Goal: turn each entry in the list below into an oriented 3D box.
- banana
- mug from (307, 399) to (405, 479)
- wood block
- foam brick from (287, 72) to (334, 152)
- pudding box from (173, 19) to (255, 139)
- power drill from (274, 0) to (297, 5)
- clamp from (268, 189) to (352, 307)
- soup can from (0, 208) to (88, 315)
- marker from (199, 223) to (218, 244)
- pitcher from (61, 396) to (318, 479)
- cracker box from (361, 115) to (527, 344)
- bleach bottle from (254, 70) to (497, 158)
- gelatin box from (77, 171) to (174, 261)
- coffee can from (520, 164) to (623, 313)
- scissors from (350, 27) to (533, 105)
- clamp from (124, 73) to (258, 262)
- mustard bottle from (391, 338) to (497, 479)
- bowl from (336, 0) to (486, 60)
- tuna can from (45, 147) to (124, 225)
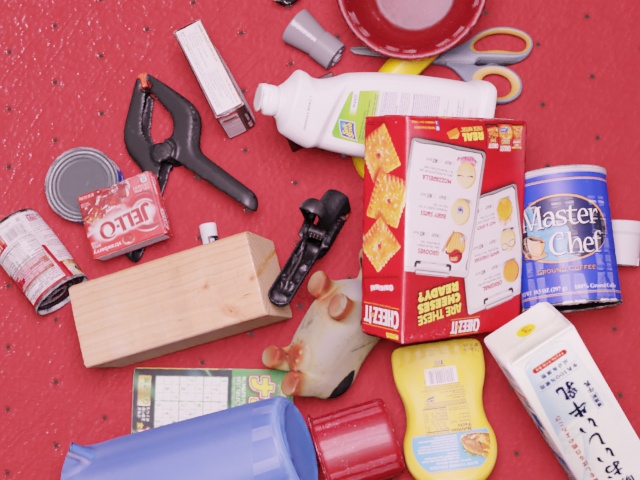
[{"bbox_3d":[0.079,-0.147,1.177,0.069,0.037,0.198,19,93,-7],"label":"banana"},{"bbox_3d":[0.042,0.225,1.104,0.081,0.093,0.117,-17,93,-1],"label":"mug"},{"bbox_3d":[-0.148,0.066,1.131,0.206,0.090,0.090,-17,79,13],"label":"wood block"},{"bbox_3d":[-0.009,-0.142,1.184,0.078,0.051,0.053,-26,78,2],"label":"foam brick"},{"bbox_3d":[-0.116,-0.177,1.183,0.039,0.090,0.113,-29,79,0],"label":"pudding box"},{"bbox_3d":[0.048,-0.335,1.205,0.188,0.057,0.184,17,87,8],"label":"power drill"},{"bbox_3d":[-0.007,0.001,1.114,0.039,0.171,0.120,31,107,10],"label":"clamp"},{"bbox_3d":[-0.315,0.024,1.186,0.068,0.068,0.102,-40,78,-1],"label":"soup can"},{"bbox_3d":[-0.115,0.041,1.183,0.020,0.020,0.121,-11,80,5],"label":"marker"},{"bbox_3d":[-0.126,0.251,1.085,0.243,0.149,0.145,-19,70,12],"label":"pitcher"},{"bbox_3d":[0.122,-0.015,1.055,0.163,0.072,0.214,-3,98,-37],"label":"cracker box"},{"bbox_3d":[0.055,-0.136,1.110,0.250,0.068,0.102,8,95,-20],"label":"bleach bottle"},{"bbox_3d":[-0.212,-0.026,1.161,0.089,0.030,0.073,-19,80,9],"label":"gelatin box"},{"bbox_3d":[0.252,0.002,1.104,0.103,0.103,0.140,-6,81,6],"label":"coffee can"},{"bbox_3d":[0.139,-0.188,1.192,0.202,0.016,0.096,-9,80,6],"label":"scissors"},{"bbox_3d":[-0.158,-0.094,1.194,0.165,0.036,0.210,-15,75,15],"label":"clamp"},{"bbox_3d":[0.133,0.202,1.108,0.096,0.058,0.191,-8,80,1],"label":"mustard bottle"},{"bbox_3d":[0.099,-0.271,1.139,0.162,0.055,0.162,1,95,10],"label":"bowl"},{"bbox_3d":[-0.265,-0.060,1.210,0.086,0.033,0.086,-1,81,7],"label":"tuna can"}]
